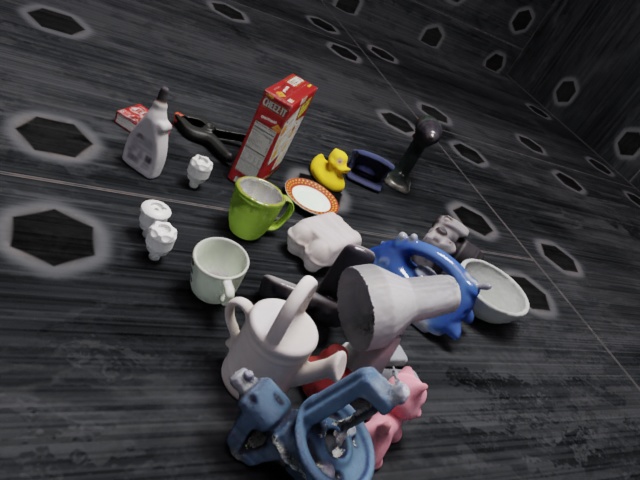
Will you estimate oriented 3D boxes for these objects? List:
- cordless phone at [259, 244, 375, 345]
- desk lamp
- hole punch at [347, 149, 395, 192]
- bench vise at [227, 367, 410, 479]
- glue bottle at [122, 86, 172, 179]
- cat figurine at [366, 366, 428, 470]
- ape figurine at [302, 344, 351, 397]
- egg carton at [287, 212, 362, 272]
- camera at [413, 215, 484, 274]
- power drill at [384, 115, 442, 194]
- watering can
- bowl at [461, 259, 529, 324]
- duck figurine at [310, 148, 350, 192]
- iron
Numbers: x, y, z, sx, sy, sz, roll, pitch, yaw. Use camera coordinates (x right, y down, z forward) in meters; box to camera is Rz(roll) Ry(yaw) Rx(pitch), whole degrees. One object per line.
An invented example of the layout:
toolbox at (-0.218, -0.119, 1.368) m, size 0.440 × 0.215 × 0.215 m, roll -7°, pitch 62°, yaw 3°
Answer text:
cordless phone at (-0.006, 0.061, 0.898) m, size 0.148 × 0.185 × 0.094 m, roll 21°, pitch 33°, yaw -14°
desk lamp at (0.103, 0.131, 0.861) m, size 0.204 × 0.213 × 0.117 m, roll 7°, pitch 38°, yaw -33°
hole punch at (0.126, -0.193, 1.450) m, size 0.109 × 0.091 × 0.101 m, roll 23°, pitch 32°, yaw -11°
bench vise at (-0.007, 0.210, 0.655) m, size 0.207 × 0.219 × 0.121 m, roll 25°, pitch 32°, yaw -9°
glue bottle at (-0.301, -0.199, 1.035) m, size 0.078 × 0.173 × 0.037 m, roll 35°, pitch 32°, yaw 9°
cat figurine at (0.105, 0.239, 0.803) m, size 0.067 × 0.117 × 0.128 m, roll 38°, pitch 33°, yaw 13°
ape figurine at (0.014, 0.186, 0.827) m, size 0.078 × 0.092 × 0.076 m, roll 30°, pitch 32°, yaw 1°
egg carton at (0.010, 0.004, 1.101) m, size 0.107 × 0.069 × 0.151 m, roll 43°, pitch 34°, yaw 21°
camera at (0.297, 0.019, 1.282) m, size 0.136 × 0.100 × 0.143 m, roll 34°, pitch 32°, yaw 7°
power drill at (0.250, -0.230, 1.492) m, size 0.075 × 0.208 × 0.230 m, roll 27°, pitch 32°, yaw -4°
watering can at (-0.046, 0.129, 0.762) m, size 0.173 × 0.194 × 0.101 m, roll 23°, pitch 32°, yaw -11°
bowl at (0.349, 0.121, 1.208) m, size 0.168 × 0.074 × 0.167 m, roll 21°, pitch 33°, yaw -14°
duck figurine at (0.030, -0.177, 1.355) m, size 0.078 × 0.086 × 0.104 m, roll -11°, pitch 50°, yaw -47°
iron at (0.197, 0.064, 1.099) m, size 0.258 × 0.141 × 0.119 m, roll 39°, pitch 33°, yaw 15°
